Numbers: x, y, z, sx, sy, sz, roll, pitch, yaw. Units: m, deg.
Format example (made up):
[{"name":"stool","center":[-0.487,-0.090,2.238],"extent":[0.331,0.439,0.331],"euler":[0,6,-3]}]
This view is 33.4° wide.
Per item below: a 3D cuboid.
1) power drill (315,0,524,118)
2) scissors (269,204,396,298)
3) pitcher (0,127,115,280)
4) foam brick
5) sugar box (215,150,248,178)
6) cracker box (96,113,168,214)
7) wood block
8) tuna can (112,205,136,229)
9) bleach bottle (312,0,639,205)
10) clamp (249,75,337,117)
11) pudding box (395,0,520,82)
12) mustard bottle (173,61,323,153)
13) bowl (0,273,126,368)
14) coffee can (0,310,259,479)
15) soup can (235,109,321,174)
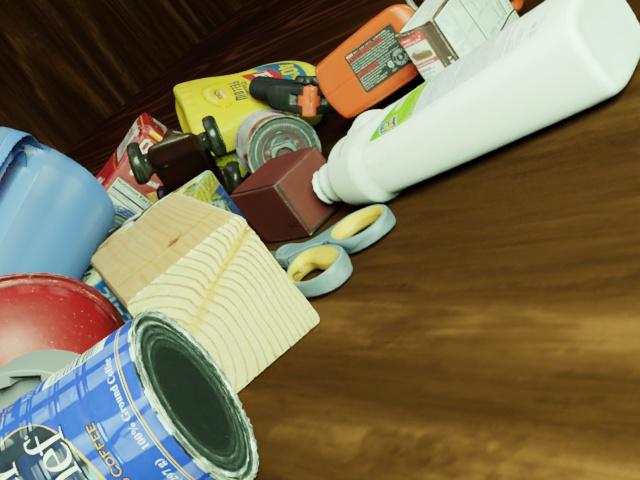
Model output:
[{"name":"power drill","center":[0.072,-0.161,0.921],"extent":[0.185,0.057,0.187],"euler":[-35,1,35]},{"name":"scissors","center":[-0.005,0.001,0.783],"extent":[0.096,0.016,0.202],"euler":[-38,16,-7]},{"name":"pitcher","center":[-0.262,0.041,0.813],"extent":[0.145,0.149,0.242],"euler":[-16,43,38]},{"name":"foam brick","center":[-0.024,-0.035,0.857],"extent":[0.051,0.053,0.078],"euler":[-46,19,-26]},{"name":"sugar box","center":[-0.079,-0.125,1.225],"extent":[0.094,0.048,0.176],"euler":[-18,23,47]},{"name":"cracker box","center":[-0.233,-0.035,1.181],"extent":[0.214,0.072,0.164],"euler":[-52,16,2]},{"name":"wood block","center":[-0.089,0.033,0.741],"extent":[0.090,0.090,0.206],"euler":[-39,16,-10]},{"name":"tuna can","center":[-0.216,0.007,1.083],"extent":[0.086,0.086,0.034],"euler":[-35,14,8]},{"name":"bleach bottle","center":[0.093,-0.088,0.739],"extent":[0.251,0.068,0.102],"euler":[-27,19,41]},{"name":"clamp","center":[-0.021,-0.141,1.030],"extent":[0.120,0.039,0.171],"euler":[-2,9,8]},{"name":"pudding box","center":[0.114,-0.151,0.811],"extent":[0.039,0.090,0.113],"euler":[-22,23,42]},{"name":"mustard bottle","center":[-0.053,-0.148,1.141],"extent":[0.191,0.058,0.096],"euler":[-15,46,-13]},{"name":"bowl","center":[-0.195,0.103,0.704],"extent":[0.162,0.162,0.055],"euler":[-39,41,-3]},{"name":"coffee can","center":[-0.117,0.116,0.550],"extent":[0.140,0.102,0.103],"euler":[-34,16,11]},{"name":"soup can","center":[-0.042,-0.087,1.006],"extent":[0.068,0.068,0.102],"euler":[-38,16,-2]}]
